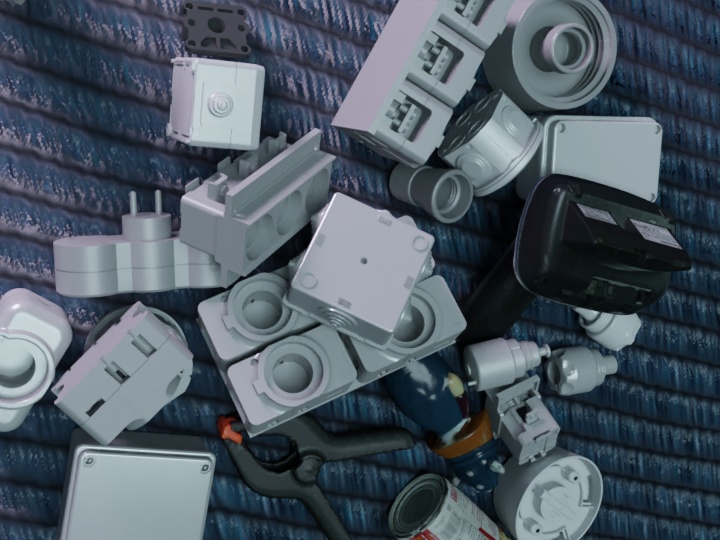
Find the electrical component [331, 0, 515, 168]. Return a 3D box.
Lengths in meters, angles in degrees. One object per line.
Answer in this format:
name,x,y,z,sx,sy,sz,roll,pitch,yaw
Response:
electrical component,0.052,-0.161,0.847,0.062,0.089,0.150,29,89,-22

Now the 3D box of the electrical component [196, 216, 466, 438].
electrical component,-0.023,0.042,0.851,0.186,0.060,0.105,-24,78,-14

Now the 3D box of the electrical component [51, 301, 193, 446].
electrical component,-0.169,0.077,0.776,0.089,0.050,0.055,-46,110,-7

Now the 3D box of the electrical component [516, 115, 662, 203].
electrical component,0.199,-0.094,0.931,0.113,0.057,0.078,-2,101,-20

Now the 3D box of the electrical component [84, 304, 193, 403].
electrical component,-0.171,0.070,0.831,0.080,0.051,0.080,-4,101,-19

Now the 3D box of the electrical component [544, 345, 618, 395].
electrical component,0.203,0.089,0.976,0.062,0.043,0.043,-6,102,-20

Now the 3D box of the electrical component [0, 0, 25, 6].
electrical component,-0.239,-0.224,0.735,0.051,0.080,0.080,30,89,-28

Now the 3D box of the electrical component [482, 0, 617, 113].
electrical component,0.163,-0.184,0.899,0.108,0.060,0.108,-4,102,-19

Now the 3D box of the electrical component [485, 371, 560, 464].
electrical component,0.142,0.132,0.944,0.042,0.063,0.081,-23,148,-13

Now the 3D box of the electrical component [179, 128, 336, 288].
electrical component,-0.077,-0.052,0.802,0.121,0.063,0.078,-45,151,-48

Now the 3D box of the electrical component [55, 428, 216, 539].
electrical component,-0.179,0.186,0.848,0.109,0.056,0.108,8,98,-21

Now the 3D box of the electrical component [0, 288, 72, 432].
electrical component,-0.257,0.067,0.794,0.054,0.059,0.095,31,89,-22

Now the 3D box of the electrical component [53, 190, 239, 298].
electrical component,-0.161,-0.024,0.816,0.138,0.052,0.073,-4,102,-20

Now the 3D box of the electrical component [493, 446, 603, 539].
electrical component,0.172,0.208,0.976,0.099,0.064,0.099,-4,101,-20

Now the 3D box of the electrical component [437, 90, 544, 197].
electrical component,0.107,-0.104,0.885,0.051,0.080,0.080,41,85,-17

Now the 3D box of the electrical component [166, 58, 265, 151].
electrical component,-0.103,-0.123,0.794,0.061,0.096,0.061,2,100,-21

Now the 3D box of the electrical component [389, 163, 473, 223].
electrical component,0.055,-0.067,0.879,0.044,0.065,0.044,-14,115,-34

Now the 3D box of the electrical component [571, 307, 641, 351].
electrical component,0.219,0.042,0.973,0.062,0.043,0.043,32,89,-21

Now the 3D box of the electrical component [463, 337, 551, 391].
electrical component,0.124,0.077,0.918,0.078,0.040,0.040,-12,104,-12

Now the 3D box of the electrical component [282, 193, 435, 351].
electrical component,0.000,0.000,0.808,0.100,0.048,0.099,25,71,0
